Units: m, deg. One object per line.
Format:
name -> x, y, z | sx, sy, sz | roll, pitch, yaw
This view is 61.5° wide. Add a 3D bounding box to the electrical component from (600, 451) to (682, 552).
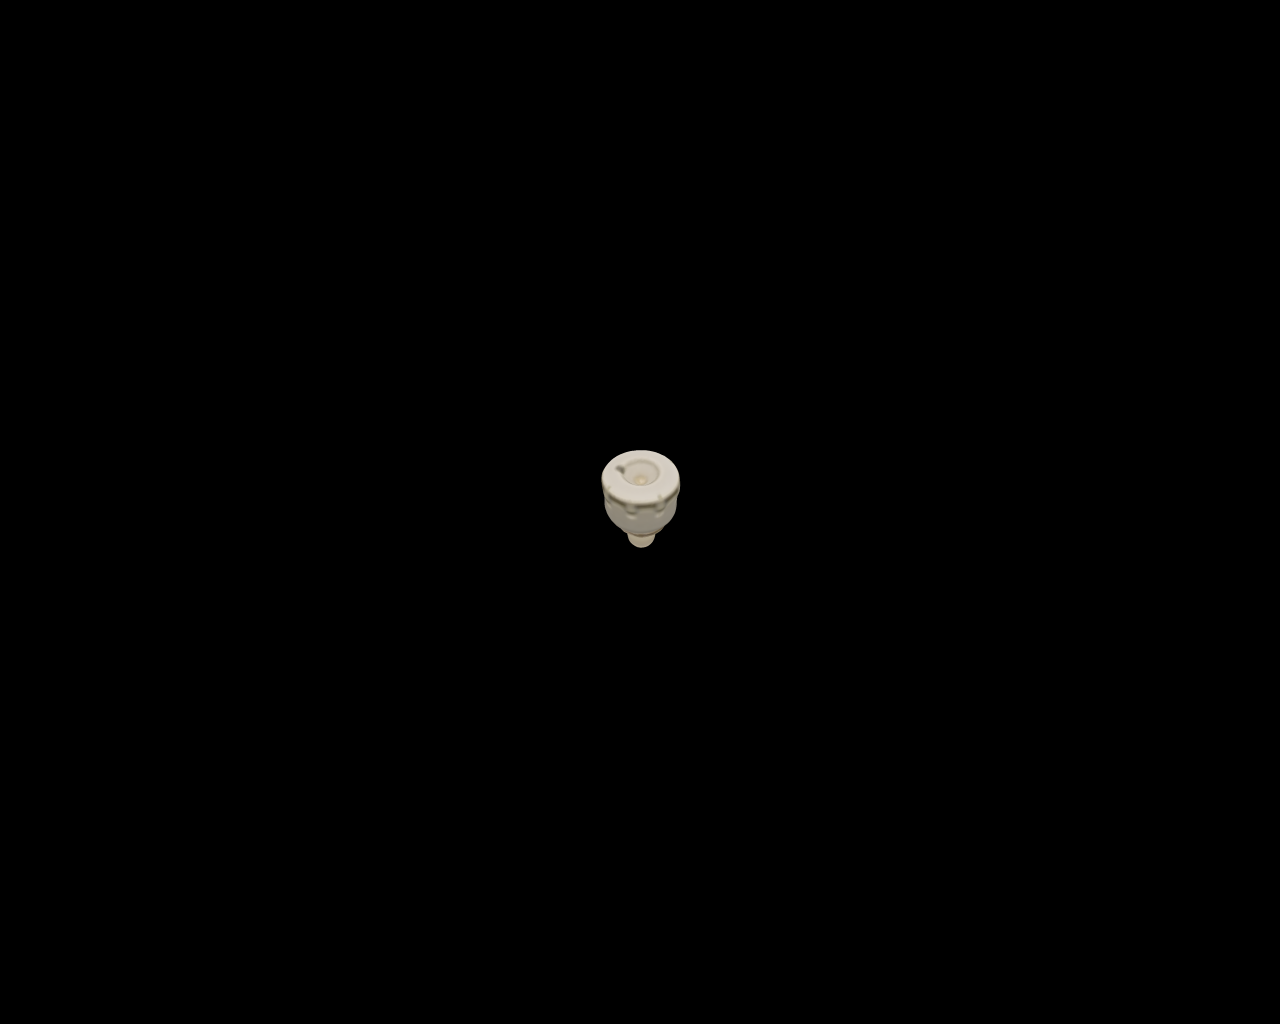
electrical component -> 0.001, -0.003, 0.650 | 0.048, 0.048, 0.062 | 0, -44, 0
